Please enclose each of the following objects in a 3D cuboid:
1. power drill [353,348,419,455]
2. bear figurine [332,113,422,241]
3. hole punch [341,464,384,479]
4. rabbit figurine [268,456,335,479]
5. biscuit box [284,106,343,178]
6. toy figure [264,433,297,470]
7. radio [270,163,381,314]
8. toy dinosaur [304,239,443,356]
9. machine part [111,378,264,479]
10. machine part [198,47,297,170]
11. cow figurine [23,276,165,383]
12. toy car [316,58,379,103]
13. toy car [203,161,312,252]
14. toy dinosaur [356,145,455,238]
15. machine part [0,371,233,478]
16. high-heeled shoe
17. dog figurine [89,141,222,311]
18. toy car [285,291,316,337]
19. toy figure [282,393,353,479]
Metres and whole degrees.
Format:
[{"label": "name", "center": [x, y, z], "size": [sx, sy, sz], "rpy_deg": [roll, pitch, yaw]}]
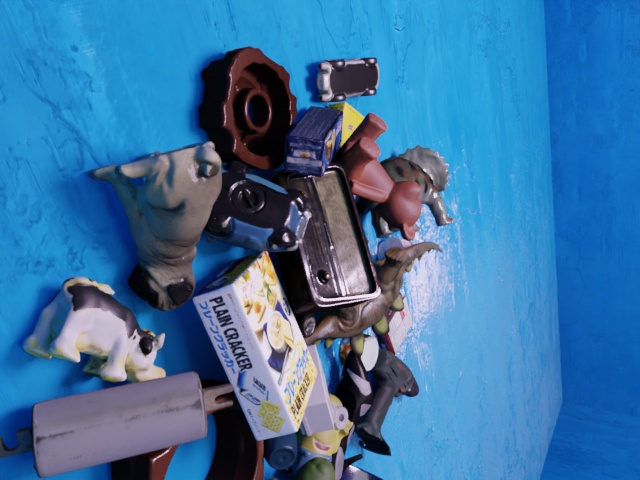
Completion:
[{"label": "power drill", "center": [0.152, 0.362, 1.190], "size": [0.207, 0.086, 0.231], "rpy_deg": [-59, 136, -28]}, {"label": "bear figurine", "center": [0.118, -0.100, 0.929], "size": [0.196, 0.132, 0.120], "rpy_deg": [35, 43, -11]}, {"label": "hole punch", "center": [0.059, 0.505, 1.063], "size": [0.115, 0.092, 0.142], "rpy_deg": [45, 60, -43]}, {"label": "rabbit figurine", "center": [-0.041, 0.419, 0.836], "size": [0.170, 0.121, 0.158], "rpy_deg": [-24, 115, -25]}, {"label": "biscuit box", "center": [-0.005, -0.162, 0.862], "size": [0.203, 0.063, 0.059], "rpy_deg": [-67, 164, -62]}, {"label": "toy figure", "center": [-0.067, 0.288, 0.839], "size": [0.064, 0.155, 0.057], "rpy_deg": [-27, 110, -2]}, {"label": "radio", "center": [-0.002, -0.003, 0.843], "size": [0.131, 0.073, 0.229], "rpy_deg": [-8, 75, -34]}, {"label": "toy dinosaur", "center": [0.101, 0.094, 1.034], "size": [0.471, 0.105, 0.198], "rpy_deg": [-34, 138, -29]}, {"label": "machine part", "center": [-0.169, 0.300, 0.712], "size": [0.201, 0.087, 0.201], "rpy_deg": [-10, 100, -55]}, {"label": "machine part", "center": [-0.102, -0.188, 0.788], "size": [0.179, 0.056, 0.179], "rpy_deg": [-11, 103, -56]}, {"label": "cow figurine", "center": [-0.237, 0.111, 0.615], "size": [0.167, 0.068, 0.098], "rpy_deg": [45, 51, -49]}, {"label": "toy car", "center": [0.052, -0.300, 1.004], "size": [0.202, 0.056, 0.073], "rpy_deg": [-27, 122, -50]}, {"label": "toy car", "center": [-0.099, -0.033, 0.760], "size": [0.103, 0.162, 0.109], "rpy_deg": [125, -18, -63]}, {"label": "toy dinosaur", "center": [0.165, -0.107, 1.115], "size": [0.404, 0.131, 0.192], "rpy_deg": [-3, 76, -55]}, {"label": "machine part", "center": [-0.213, 0.196, 0.579], "size": [0.243, 0.079, 0.079], "rpy_deg": [-8, 101, -23]}, {"label": "high-heeled shoe", "center": [0.022, 0.339, 1.014], "size": [0.145, 0.086, 0.248], "rpy_deg": [-3, 90, -36]}, {"label": "dog figurine", "center": [-0.161, -0.009, 0.626], "size": [0.121, 0.172, 0.190], "rpy_deg": [-27, 108, -40]}, {"label": "toy car", "center": [-0.024, 0.075, 0.895], "size": [0.202, 0.089, 0.053], "rpy_deg": [-60, 142, -31]}, {"label": "toy figure", "center": [-0.014, 0.358, 0.948], "size": [0.082, 0.089, 0.180], "rpy_deg": [32, 75, -47]}]
